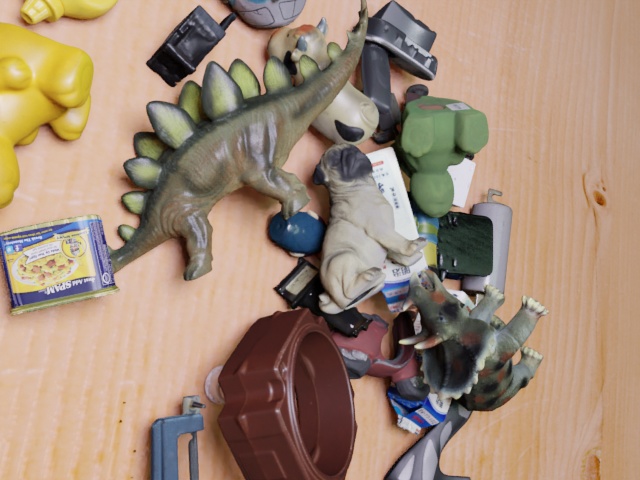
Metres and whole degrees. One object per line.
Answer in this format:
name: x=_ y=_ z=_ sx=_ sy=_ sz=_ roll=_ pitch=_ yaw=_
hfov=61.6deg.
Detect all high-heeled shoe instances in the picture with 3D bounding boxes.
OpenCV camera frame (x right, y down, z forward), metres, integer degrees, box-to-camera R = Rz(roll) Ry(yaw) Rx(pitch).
high-heeled shoe: x=0.180 y=0.297 z=0.897 sx=0.145 sy=0.086 sz=0.249 roll=8 pitch=59 yaw=-6

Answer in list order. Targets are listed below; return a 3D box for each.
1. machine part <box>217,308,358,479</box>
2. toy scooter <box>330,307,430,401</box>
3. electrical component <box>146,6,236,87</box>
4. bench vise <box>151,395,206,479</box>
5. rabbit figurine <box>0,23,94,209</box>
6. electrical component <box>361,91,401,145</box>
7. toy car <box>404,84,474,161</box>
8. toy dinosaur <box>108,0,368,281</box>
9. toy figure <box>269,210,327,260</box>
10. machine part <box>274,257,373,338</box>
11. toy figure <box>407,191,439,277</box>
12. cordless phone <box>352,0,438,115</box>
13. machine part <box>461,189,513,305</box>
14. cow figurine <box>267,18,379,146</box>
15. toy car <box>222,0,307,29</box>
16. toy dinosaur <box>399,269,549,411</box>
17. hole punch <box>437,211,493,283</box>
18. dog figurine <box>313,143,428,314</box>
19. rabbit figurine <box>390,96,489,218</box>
machine part: x=-0.028 y=0.202 z=0.658 sx=0.201 sy=0.087 sz=0.200 roll=-58 pitch=129 yaw=-64
toy scooter: x=0.092 y=0.153 z=0.808 sx=0.184 sy=0.075 sz=0.135 roll=23 pitch=59 yaw=-13
electrical component: x=-0.154 y=-0.251 z=0.667 sx=0.047 sy=0.075 sz=0.119 roll=41 pitch=67 yaw=-28
bench vise: x=-0.159 y=0.296 z=0.584 sx=0.223 sy=0.129 sz=0.240 roll=4 pitch=75 yaw=-33
rabbit figurine: x=-0.312 y=-0.115 z=0.506 sx=0.162 sy=0.122 sz=0.173 roll=22 pitch=74 yaw=-29
electrical component: x=0.100 y=-0.210 z=0.881 sx=0.102 sy=0.045 sz=0.078 roll=66 pitch=26 yaw=-16
toy car: x=0.211 y=-0.203 z=0.956 sx=0.202 sy=0.053 sz=0.089 roll=15 pitch=71 yaw=-39
toy dinosaur: x=-0.093 y=-0.110 z=0.641 sx=0.471 sy=0.105 sz=0.198 roll=-38 pitch=107 yaw=-13
toy figure: x=0.000 y=-0.003 z=0.774 sx=0.154 sy=0.064 sz=0.058 roll=18 pitch=36 yaw=-40
machine part: x=0.008 y=0.086 z=0.753 sx=0.139 sy=0.039 sz=0.084 roll=34 pitch=54 yaw=10
toy figure: x=0.152 y=0.013 z=0.869 sx=0.082 sy=0.089 sz=0.180 roll=17 pitch=78 yaw=-30
cordless phone: x=0.122 y=-0.262 z=0.844 sx=0.146 sy=0.089 sz=0.184 roll=21 pitch=58 yaw=-34
machine part: x=0.310 y=0.020 z=0.998 sx=0.079 sy=0.079 sz=0.243 roll=19 pitch=75 yaw=-35
cow figurine: x=0.003 y=-0.214 z=0.747 sx=0.195 sy=0.127 sz=0.085 roll=45 pitch=56 yaw=-5
toy car: x=-0.070 y=-0.343 z=0.733 sx=0.161 sy=0.109 sz=0.102 roll=-36 pitch=130 yaw=-46
toy dinosaur: x=0.242 y=0.189 z=0.807 sx=0.192 sy=0.131 sz=0.404 roll=-44 pitch=135 yaw=-12
hole punch: x=0.230 y=0.011 z=0.941 sx=0.116 sy=0.092 sz=0.142 roll=9 pitch=81 yaw=-18
dog figurine: x=0.028 y=-0.019 z=0.720 sx=0.172 sy=0.121 sz=0.191 roll=-34 pitch=74 yaw=-14
rabbit figurine: x=0.160 y=-0.121 z=0.811 sx=0.121 sy=0.159 sz=0.170 roll=-9 pitch=118 yaw=-11
